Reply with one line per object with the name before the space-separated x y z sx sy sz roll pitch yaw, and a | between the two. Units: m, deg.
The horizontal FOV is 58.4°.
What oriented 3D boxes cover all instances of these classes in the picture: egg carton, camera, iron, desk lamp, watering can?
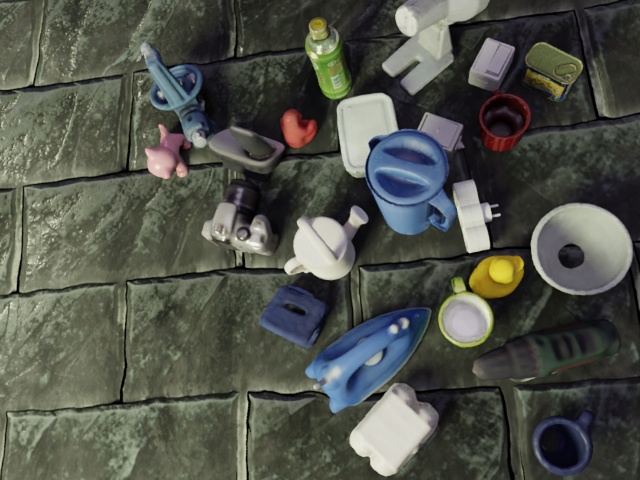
egg carton | 0.132 0.335 1.012 0.107 0.069 0.150 40 86 17
camera | -0.154 -0.050 1.144 0.143 0.101 0.137 12 79 13
iron | 0.093 0.193 1.017 0.258 0.141 0.118 -38 73 0
desk lamp | 0.220 -0.418 1.107 0.203 0.214 0.117 -42 73 -2
watering can | 0.008 0.002 1.052 0.100 0.194 0.173 32 84 16

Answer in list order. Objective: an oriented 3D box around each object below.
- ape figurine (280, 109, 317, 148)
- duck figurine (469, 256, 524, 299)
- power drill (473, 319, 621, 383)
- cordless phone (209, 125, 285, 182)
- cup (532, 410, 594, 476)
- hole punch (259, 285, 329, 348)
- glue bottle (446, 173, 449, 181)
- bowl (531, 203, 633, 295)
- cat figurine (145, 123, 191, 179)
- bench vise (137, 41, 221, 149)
ape figurine | -0.050 -0.237 1.175 0.077 0.092 0.076 31 84 16
duck figurine | 0.322 0.061 1.036 0.104 0.086 0.077 -28 73 3
power drill | 0.356 0.188 0.935 0.229 0.209 0.075 -17 74 6
cordless phone | -0.159 -0.198 1.137 0.147 0.185 0.094 17 80 14
cup | 0.402 0.327 0.951 0.091 0.095 0.118 42 87 17
hole punch | -0.048 0.140 1.082 0.108 0.091 0.101 22 81 15
glue bottle | 0.202 -0.148 1.065 0.078 0.173 0.037 12 79 13
bowl | 0.460 0.022 1.027 0.167 0.075 0.167 -2 76 10
cat figurine | -0.324 -0.180 1.198 0.067 0.118 0.128 -4 76 10
bench vise | -0.277 -0.298 1.165 0.121 0.220 0.207 -44 73 -2
